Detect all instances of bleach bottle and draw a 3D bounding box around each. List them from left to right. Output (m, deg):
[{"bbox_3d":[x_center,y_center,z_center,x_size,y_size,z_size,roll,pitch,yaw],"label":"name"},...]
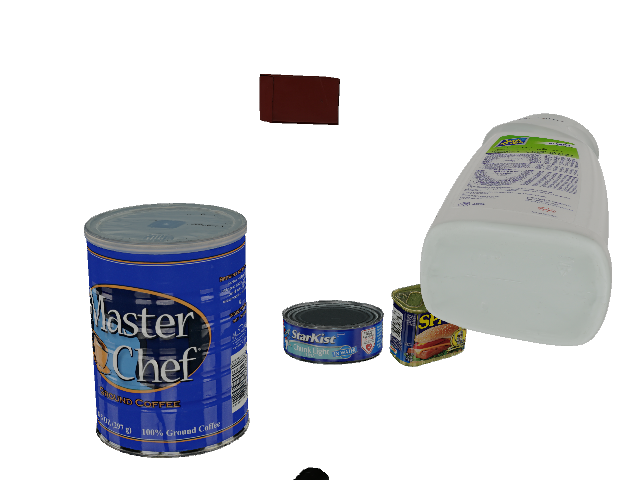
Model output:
[{"bbox_3d":[0.136,-0.026,0.656,0.103,0.068,0.250,9,26,17],"label":"bleach bottle"}]

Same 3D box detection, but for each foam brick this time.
[{"bbox_3d":[-0.023,-0.153,1.160,0.078,0.051,0.053,0,11,-18],"label":"foam brick"}]

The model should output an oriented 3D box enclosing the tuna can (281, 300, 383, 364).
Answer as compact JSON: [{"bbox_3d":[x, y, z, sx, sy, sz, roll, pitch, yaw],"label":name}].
[{"bbox_3d":[0.010,0.077,0.901,0.086,0.034,0.086,0,11,0],"label":"tuna can"}]

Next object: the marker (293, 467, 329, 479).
[{"bbox_3d":[-0.030,0.135,0.479,0.020,0.020,0.120,0,17,33],"label":"marker"}]

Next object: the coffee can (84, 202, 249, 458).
[{"bbox_3d":[-0.098,0.055,0.695,0.103,0.140,0.103,0,15,0],"label":"coffee can"}]

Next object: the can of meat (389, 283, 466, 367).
[{"bbox_3d":[0.136,0.102,1.329,0.101,0.084,0.057,-11,30,-26],"label":"can of meat"}]
